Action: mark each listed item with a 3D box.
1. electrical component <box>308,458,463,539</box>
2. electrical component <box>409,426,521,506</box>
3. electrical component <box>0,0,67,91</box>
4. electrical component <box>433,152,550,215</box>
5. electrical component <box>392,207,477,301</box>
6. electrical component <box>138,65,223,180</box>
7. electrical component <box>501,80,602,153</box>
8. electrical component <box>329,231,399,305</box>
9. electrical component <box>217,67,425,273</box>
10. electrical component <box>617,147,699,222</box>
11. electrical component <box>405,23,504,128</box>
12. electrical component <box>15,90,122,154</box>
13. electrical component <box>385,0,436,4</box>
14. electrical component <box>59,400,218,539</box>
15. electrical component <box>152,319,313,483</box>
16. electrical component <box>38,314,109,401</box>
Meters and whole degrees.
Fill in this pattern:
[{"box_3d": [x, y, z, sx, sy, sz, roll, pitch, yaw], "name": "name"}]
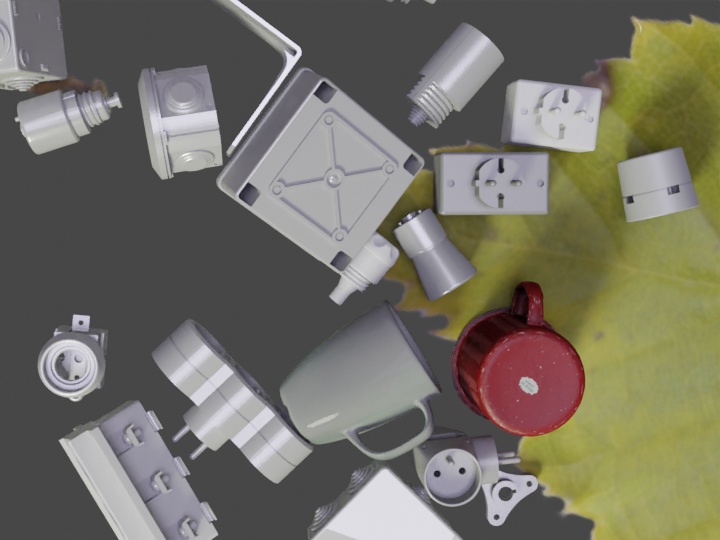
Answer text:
[{"box_3d": [0.017, 0.206, 0.832, 0.100, 0.048, 0.099, 45, 90, -6], "name": "electrical component"}, {"box_3d": [0.082, 0.146, 0.819, 0.079, 0.077, 0.043, -5, 95, -5], "name": "electrical component"}, {"box_3d": [-0.248, -0.175, 0.756, 0.048, 0.100, 0.099, -4, 95, 8], "name": "electrical component"}, {"box_3d": [0.102, -0.065, 0.805, 0.083, 0.076, 0.047, -1, 94, -5], "name": "electrical component"}, {"box_3d": [0.054, -0.015, 0.823, 0.044, 0.044, 0.065, -33, 92, -2], "name": "electrical component"}, {"box_3d": [-0.131, -0.108, 0.781, 0.051, 0.080, 0.080, -10, 95, -9], "name": "electrical component"}, {"box_3d": [0.148, -0.116, 0.805, 0.066, 0.077, 0.047, 6, 94, -5], "name": "electrical component"}, {"box_3d": [0.000, 0.000, 0.822, 0.035, 0.035, 0.061, 39, 93, -7], "name": "electrical component"}, {"box_3d": [-0.028, -0.072, 0.787, 0.109, 0.056, 0.108, 36, 91, -28], "name": "electrical component"}, {"box_3d": [0.228, -0.066, 0.828, 0.055, 0.055, 0.047, -14, 92, -4], "name": "electrical component"}, {"box_3d": [0.066, -0.142, 0.813, 0.043, 0.043, 0.081, 41, 90, -7], "name": "electrical component"}, {"box_3d": [-0.215, -0.113, 0.792, 0.078, 0.040, 0.040, -19, 96, -3], "name": "electrical component"}, {"box_3d": [0.031, -0.220, 0.804, 0.062, 0.048, 0.048, 22, 92, -13], "name": "electrical component"}, {"box_3d": [-0.163, 0.162, 0.805, 0.063, 0.079, 0.121, -32, 97, -24], "name": "electrical component"}, {"box_3d": [-0.108, 0.111, 0.812, 0.074, 0.052, 0.138, -43, 96, -1], "name": "electrical component"}, {"box_3d": [-0.211, 0.068, 0.798, 0.048, 0.055, 0.066, 6, 94, -5], "name": "electrical component"}]
